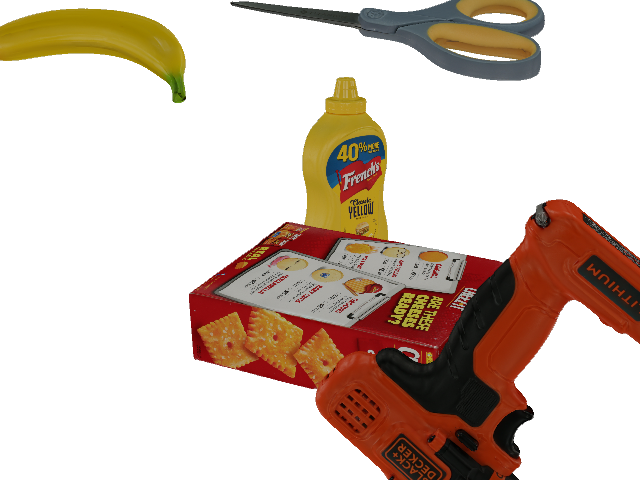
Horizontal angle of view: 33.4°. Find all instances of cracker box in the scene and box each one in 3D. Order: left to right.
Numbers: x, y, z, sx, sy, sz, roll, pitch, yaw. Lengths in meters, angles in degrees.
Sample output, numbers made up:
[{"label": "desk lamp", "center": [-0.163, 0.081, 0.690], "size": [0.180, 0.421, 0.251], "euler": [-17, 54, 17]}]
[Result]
[{"label": "cracker box", "center": [0.025, 0.059, 0.877], "size": [0.214, 0.072, 0.164], "euler": [11, 27, 25]}]

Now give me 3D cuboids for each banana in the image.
[{"label": "banana", "center": [-0.189, -0.163, 0.882], "size": [0.198, 0.069, 0.037], "euler": [13, -39, 18]}]

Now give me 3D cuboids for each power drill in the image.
[{"label": "power drill", "center": [0.117, 0.086, 0.583], "size": [0.184, 0.188, 0.057], "euler": [41, 14, 0]}]

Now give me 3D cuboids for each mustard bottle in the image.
[{"label": "mustard bottle", "center": [0.026, -0.068, 1.080], "size": [0.096, 0.192, 0.058], "euler": [-12, 20, -36]}]

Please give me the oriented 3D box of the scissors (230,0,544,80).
[{"label": "scissors", "center": [0.051, -0.142, 0.668], "size": [0.202, 0.016, 0.096], "euler": [23, 45, 27]}]
